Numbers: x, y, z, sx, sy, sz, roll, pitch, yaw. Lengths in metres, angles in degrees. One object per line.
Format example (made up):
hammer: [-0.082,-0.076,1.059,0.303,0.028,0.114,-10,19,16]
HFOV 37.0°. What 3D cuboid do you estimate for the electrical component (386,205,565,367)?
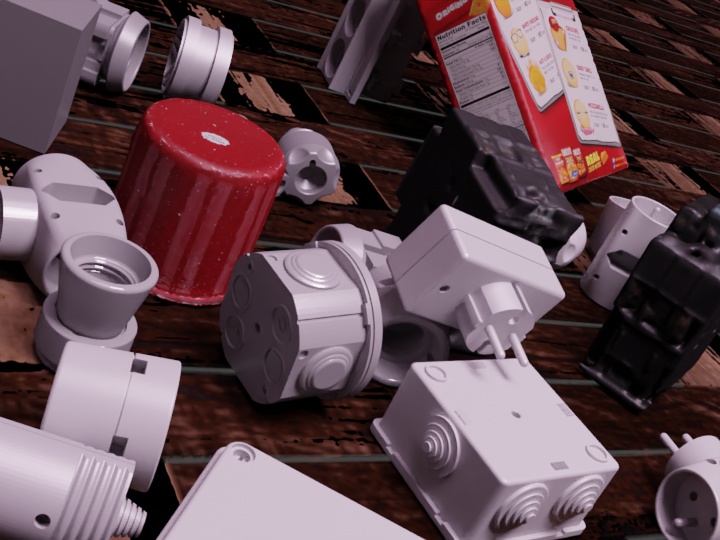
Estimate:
electrical component: [0.067,0.018,0.561,0.083,0.047,0.075,20,38,-40]

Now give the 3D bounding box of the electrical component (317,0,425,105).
electrical component: [0.020,-0.210,0.933,0.063,0.121,0.078,14,30,-27]

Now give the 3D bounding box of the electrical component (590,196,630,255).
electrical component: [0.236,-0.023,0.856,0.099,0.064,0.099,20,28,-11]

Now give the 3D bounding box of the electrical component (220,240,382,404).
electrical component: [-0.030,0.026,0.532,0.051,0.080,0.080,-5,40,-37]

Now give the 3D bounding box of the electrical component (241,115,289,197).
electrical component: [-0.074,-0.071,0.699,0.062,0.043,0.043,38,30,19]

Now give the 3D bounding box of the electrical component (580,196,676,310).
electrical component: [0.216,-0.003,0.790,0.079,0.077,0.043,28,28,2]

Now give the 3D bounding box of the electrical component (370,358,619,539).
electrical component: [0.068,0.089,0.539,0.100,0.048,0.099,2,36,-38]

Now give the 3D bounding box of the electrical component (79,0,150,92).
electrical component: [-0.181,-0.157,0.741,0.057,0.058,0.078,21,27,-5]

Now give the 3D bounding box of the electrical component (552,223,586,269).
electrical component: [0.150,-0.026,0.811,0.043,0.043,0.062,36,28,17]

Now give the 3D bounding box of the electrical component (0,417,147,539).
electrical component: [-0.119,0.082,0.397,0.081,0.043,0.043,21,28,-11]

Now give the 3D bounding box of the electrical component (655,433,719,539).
electrical component: [0.198,0.119,0.601,0.077,0.044,0.079,7,33,-32]

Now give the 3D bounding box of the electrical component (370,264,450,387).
electrical component: [0.023,0.031,0.595,0.055,0.055,0.047,19,32,-14]

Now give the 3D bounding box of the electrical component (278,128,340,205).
electrical component: [-0.039,-0.076,0.737,0.043,0.043,0.062,14,29,-22]

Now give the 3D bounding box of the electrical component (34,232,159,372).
electrical component: [-0.122,0.017,0.493,0.045,0.055,0.045,20,28,-11]

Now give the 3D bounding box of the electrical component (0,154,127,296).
electrical component: [-0.164,-0.022,0.538,0.079,0.043,0.077,5,35,-34]

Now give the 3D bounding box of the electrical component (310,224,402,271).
electrical component: [0.000,0.000,0.638,0.055,0.048,0.066,16,28,-34]

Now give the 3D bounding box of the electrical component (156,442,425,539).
electrical component: [-0.027,0.129,0.380,0.109,0.056,0.108,28,28,3]

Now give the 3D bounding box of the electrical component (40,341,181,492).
electrical component: [-0.104,0.059,0.441,0.047,0.055,0.055,16,29,-12]
